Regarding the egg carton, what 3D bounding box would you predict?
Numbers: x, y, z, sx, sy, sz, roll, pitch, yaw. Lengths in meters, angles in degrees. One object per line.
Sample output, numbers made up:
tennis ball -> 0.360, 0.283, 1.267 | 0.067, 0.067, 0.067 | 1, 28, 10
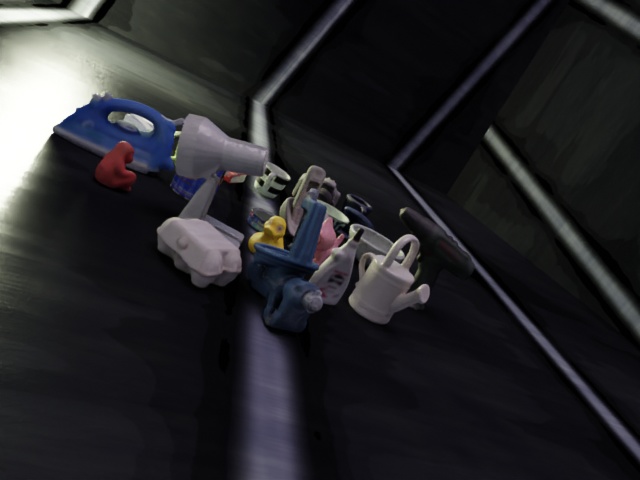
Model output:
egg carton -> -0.208, 0.018, 0.983 | 0.150, 0.069, 0.107 | 38, 18, 26

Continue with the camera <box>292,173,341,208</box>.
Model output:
camera -> -0.007, -0.145, 1.763 | 0.143, 0.101, 0.137 | 29, 16, -2

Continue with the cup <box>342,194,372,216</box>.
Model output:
cup -> 0.106, -0.077, 1.765 | 0.092, 0.095, 0.117 | 23, 18, -22

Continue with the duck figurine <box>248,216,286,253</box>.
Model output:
duck figurine -> -0.101, -0.011, 1.227 | 0.077, 0.086, 0.105 | 33, 16, 11

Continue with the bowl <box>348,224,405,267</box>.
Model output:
bowl -> 0.138, 0.031, 1.537 | 0.167, 0.074, 0.167 | 28, 16, -9

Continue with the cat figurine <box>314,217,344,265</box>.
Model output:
cat figurine -> 0.012, 0.005, 1.319 | 0.067, 0.117, 0.128 | 40, 19, 32

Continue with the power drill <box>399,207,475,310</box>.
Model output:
power drill -> 0.252, 0.057, 1.415 | 0.229, 0.208, 0.075 | 30, 16, -1

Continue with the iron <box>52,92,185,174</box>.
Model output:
iron -> -0.434, -0.251, 1.266 | 0.259, 0.141, 0.118 | 20, 19, -30

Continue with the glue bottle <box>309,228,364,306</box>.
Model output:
glue bottle -> 0.040, 0.049, 1.136 | 0.078, 0.173, 0.037 | 17, 20, -37

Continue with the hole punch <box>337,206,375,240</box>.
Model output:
hole punch -> 0.110, -0.041, 1.673 | 0.108, 0.091, 0.101 | 37, 18, 24

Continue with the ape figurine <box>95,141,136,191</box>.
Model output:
ape figurine -> -0.393, -0.150, 1.123 | 0.076, 0.092, 0.077 | 13, 23, -46

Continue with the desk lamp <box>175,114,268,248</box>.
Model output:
desk lamp -> -0.206, -0.116, 1.130 | 0.203, 0.213, 0.118 | 28, 16, -8

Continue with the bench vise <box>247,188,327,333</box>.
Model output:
bench vise -> -0.028, 0.035, 0.978 | 0.122, 0.219, 0.206 | 9, 26, -51

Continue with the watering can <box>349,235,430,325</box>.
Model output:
watering can -> 0.156, 0.078, 1.212 | 0.172, 0.194, 0.101 | 34, 17, 14

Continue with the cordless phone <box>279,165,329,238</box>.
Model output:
cordless phone -> -0.014, -0.087, 1.427 | 0.148, 0.185, 0.093 | 13, 23, -45
